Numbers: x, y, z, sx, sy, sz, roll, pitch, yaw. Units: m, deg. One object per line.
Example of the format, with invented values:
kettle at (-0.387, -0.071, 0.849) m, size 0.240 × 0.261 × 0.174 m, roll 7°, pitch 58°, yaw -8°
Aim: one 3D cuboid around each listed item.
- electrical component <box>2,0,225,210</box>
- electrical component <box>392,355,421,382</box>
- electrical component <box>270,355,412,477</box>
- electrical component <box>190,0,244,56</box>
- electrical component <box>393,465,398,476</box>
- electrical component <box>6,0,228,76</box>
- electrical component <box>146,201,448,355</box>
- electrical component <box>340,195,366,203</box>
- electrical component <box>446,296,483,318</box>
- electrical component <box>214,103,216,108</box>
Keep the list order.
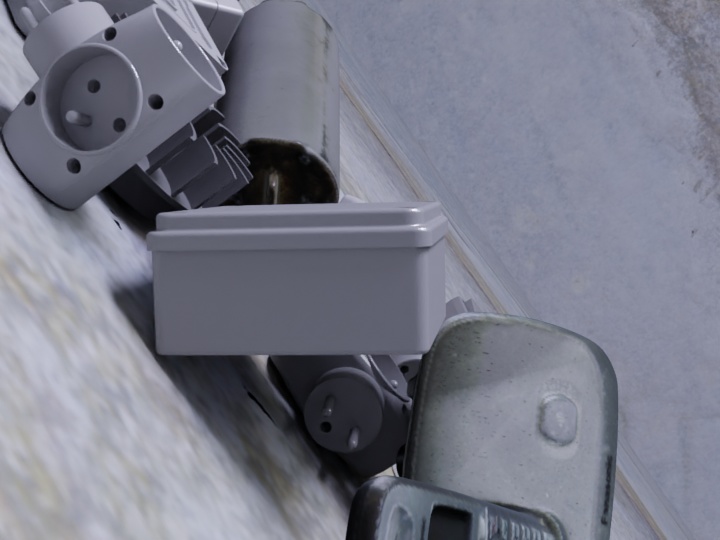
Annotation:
electrical component at (-0.106, -0.078, 0.424) m, size 0.079 × 0.077 × 0.044 m, roll 56°, pitch 10°, yaw 8°
electrical component at (0.022, 0.049, 0.703) m, size 0.079 × 0.043 × 0.077 m, roll 51°, pitch 10°, yaw -17°
electrical component at (-0.006, 0.063, 0.517) m, size 0.077 × 0.044 × 0.079 m, roll 53°, pitch 10°, yaw -7°
electrical component at (-0.124, -0.152, 0.660) m, size 0.077 × 0.065 × 0.047 m, roll 5°, pitch 43°, yaw -38°
electrical component at (0.055, 0.110, 0.613) m, size 0.050 × 0.056 × 0.089 m, roll 51°, pitch 10°, yaw -20°
electrical component at (-0.131, -0.136, 0.565) m, size 0.113 × 0.057 × 0.078 m, roll 40°, pitch 17°, yaw -56°
electrical component at (-0.020, 0.002, 0.450) m, size 0.109 × 0.109 × 0.056 m, roll -32°, pitch 120°, yaw -80°
electrical component at (0.000, 0.000, 0.636) m, size 0.061 × 0.061 × 0.096 m, roll 30°, pitch -9°, yaw 17°
electrical component at (0.089, 0.074, 0.885) m, size 0.061 × 0.061 × 0.096 m, roll 49°, pitch 11°, yaw -27°
electrical component at (-0.081, -0.102, 0.742) m, size 0.078 × 0.040 × 0.040 m, roll 58°, pitch 10°, yaw 25°
